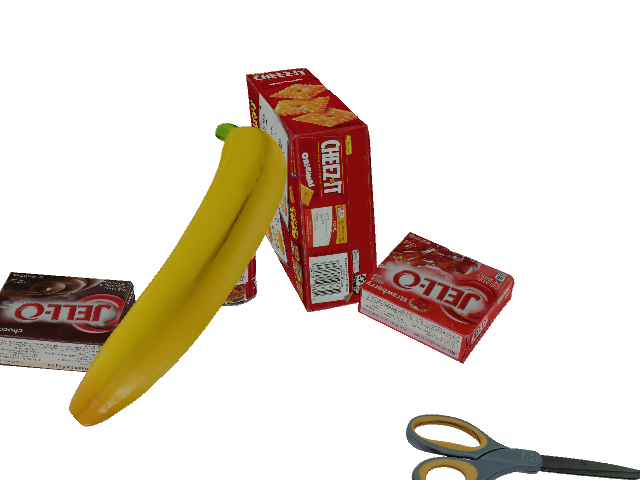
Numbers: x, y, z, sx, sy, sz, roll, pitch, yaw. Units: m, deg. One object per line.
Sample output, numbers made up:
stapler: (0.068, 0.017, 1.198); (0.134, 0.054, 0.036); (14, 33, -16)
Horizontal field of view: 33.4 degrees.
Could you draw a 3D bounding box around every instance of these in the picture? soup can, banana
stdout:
soup can: (-0.109, 0.016, 1.246); (0.068, 0.102, 0.068); (0, 25, 0)
banana: (-0.060, 0.007, 0.541); (0.037, 0.197, 0.070); (39, -36, -20)

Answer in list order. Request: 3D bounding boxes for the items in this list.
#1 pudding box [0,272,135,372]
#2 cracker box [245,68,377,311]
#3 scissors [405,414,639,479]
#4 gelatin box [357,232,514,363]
pudding box: (-0.222, 0.069, 0.909); (0.113, 0.039, 0.090); (2, 32, 3)
cracker box: (-0.011, -0.055, 0.987); (0.072, 0.164, 0.214); (-9, 24, -11)
scissors: (0.164, 0.198, 0.899); (0.202, 0.016, 0.096); (16, 41, 15)
gelatin box: (0.083, 0.039, 0.765); (0.089, 0.030, 0.073); (25, 46, 23)
